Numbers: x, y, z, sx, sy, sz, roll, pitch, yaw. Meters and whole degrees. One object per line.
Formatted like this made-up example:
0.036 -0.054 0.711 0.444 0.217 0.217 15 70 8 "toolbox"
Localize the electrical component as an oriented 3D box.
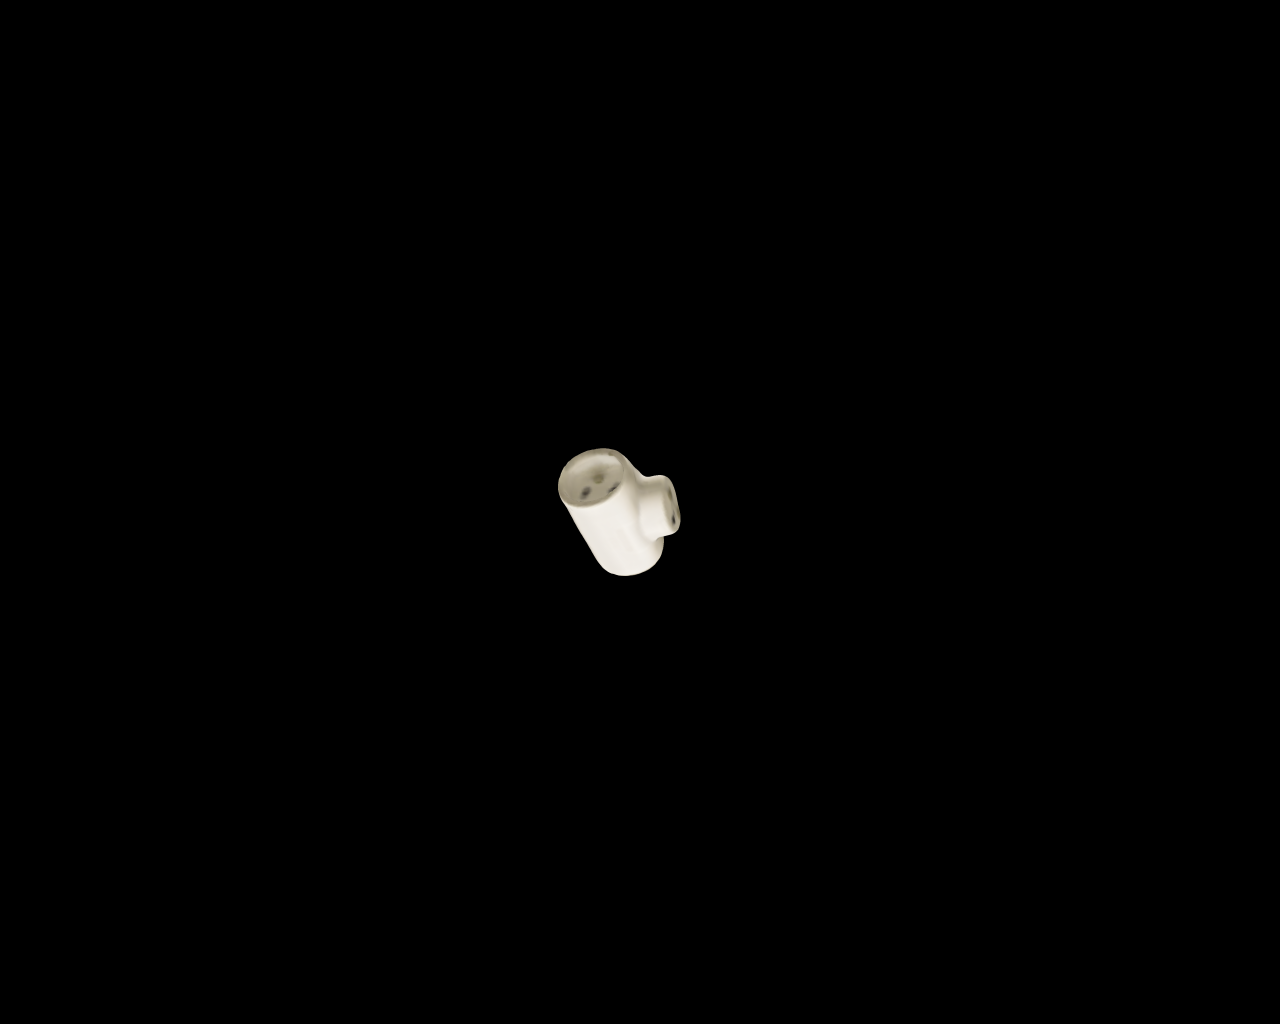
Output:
0.001 -0.003 0.650 0.079 0.043 0.077 -11 -39 14 "electrical component"
